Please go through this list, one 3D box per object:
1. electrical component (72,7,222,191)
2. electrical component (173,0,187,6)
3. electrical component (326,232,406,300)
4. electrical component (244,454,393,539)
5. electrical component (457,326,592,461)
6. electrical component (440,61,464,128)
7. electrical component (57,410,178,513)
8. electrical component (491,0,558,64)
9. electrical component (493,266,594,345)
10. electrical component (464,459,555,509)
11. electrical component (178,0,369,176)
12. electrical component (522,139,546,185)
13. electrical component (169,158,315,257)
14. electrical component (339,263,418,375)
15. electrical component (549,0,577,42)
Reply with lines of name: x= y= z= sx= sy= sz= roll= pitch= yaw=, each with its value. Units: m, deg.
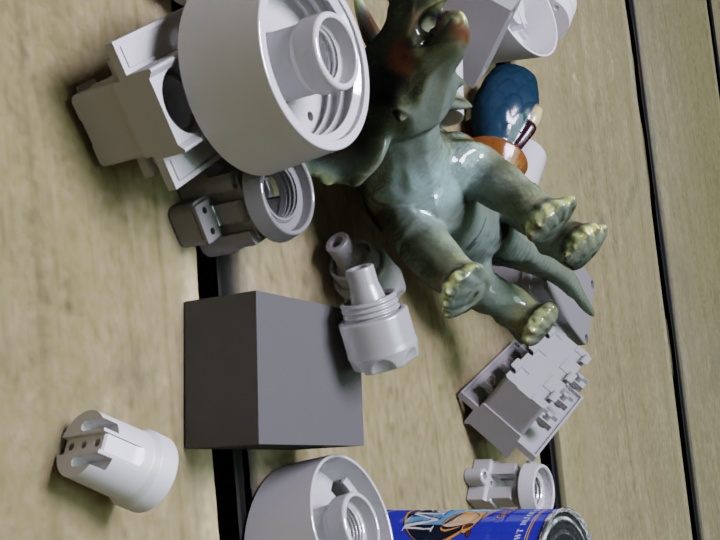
electrical component: x=-0.094 y=-0.101 z=0.588 sx=0.121 sy=0.063 sz=0.078 roll=-47 pitch=122 yaw=-51
electrical component: x=-0.108 y=-0.177 z=0.612 sx=0.061 sy=0.035 sz=0.035 roll=30 pitch=58 yaw=-47
electrical component: x=0.000 y=0.000 z=0.730 sx=0.062 sy=0.043 sz=0.043 roll=50 pitch=44 yaw=-38
electrical component: x=-0.024 y=0.164 z=0.654 sx=0.099 sy=0.064 sz=0.099 roll=44 pitch=34 yaw=-39
electrical component: x=0.144 y=0.097 z=0.900 sx=0.079 sy=0.063 sz=0.121 roll=41 pitch=32 yaw=12
electrical component: x=0.061 y=-0.160 z=0.864 sx=0.043 sy=0.043 sz=0.081 roll=20 pitch=66 yaw=-54
electrical component: x=-0.119 y=0.093 z=0.526 sx=0.046 sy=0.040 sz=0.040 roll=36 pitch=53 yaw=-40
electrical component: x=0.130 y=-0.234 z=0.970 sx=0.099 sy=0.064 sz=0.099 roll=19 pitch=67 yaw=-54
electrical component: x=0.162 y=0.016 z=0.966 sx=0.113 sy=0.057 sz=0.078 roll=47 pitch=46 yaw=-42
electrical component: x=0.123 y=0.178 z=0.867 sx=0.066 sy=0.055 sz=0.048 roll=50 pitch=44 yaw=-39
electrical component: x=-0.036 y=-0.107 z=0.561 sx=0.108 sy=0.060 sz=0.108 roll=20 pitch=66 yaw=-54
electrical component: x=0.137 y=-0.077 z=0.963 sx=0.043 sy=0.043 sz=0.081 roll=58 pitch=39 yaw=-32
electrical component: x=-0.064 y=-0.042 z=0.626 sx=0.078 sy=0.057 sz=0.058 roll=-42 pitch=117 yaw=-53
electrical component: x=0.008 y=0.028 z=0.638 sx=0.043 sy=0.043 sz=0.062 roll=-31 pitch=107 yaw=-56
electrical component: x=0.163 y=-0.279 z=1.044 sx=0.138 sy=0.052 sz=0.073 roll=60 pitch=38 yaw=-30
